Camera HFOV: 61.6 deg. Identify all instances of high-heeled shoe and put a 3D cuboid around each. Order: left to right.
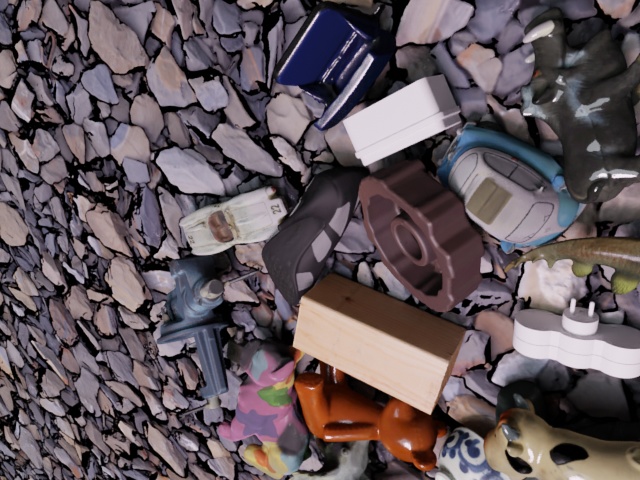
[{"bbox_3d":[-0.002,-0.002,0.756,0.086,0.145,0.248,47,157,22],"label":"high-heeled shoe"}]

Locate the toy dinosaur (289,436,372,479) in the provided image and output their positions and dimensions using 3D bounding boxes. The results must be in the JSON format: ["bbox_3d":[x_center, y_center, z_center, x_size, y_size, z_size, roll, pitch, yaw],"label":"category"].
[{"bbox_3d":[0.060,0.475,0.801,0.192,0.131,0.404,-13,87,57],"label":"toy dinosaur"}]

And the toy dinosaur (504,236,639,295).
[{"bbox_3d":[0.418,0.049,0.483,0.472,0.105,0.198,20,122,25],"label":"toy dinosaur"}]

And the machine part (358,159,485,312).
[{"bbox_3d":[0.115,-0.005,0.619,0.179,0.056,0.179,53,163,23],"label":"machine part"}]

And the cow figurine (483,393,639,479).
[{"bbox_3d":[0.272,0.242,0.582,0.195,0.085,0.127,-3,112,39],"label":"cow figurine"}]

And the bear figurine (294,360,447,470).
[{"bbox_3d":[0.076,0.241,0.764,0.196,0.120,0.131,1,107,29],"label":"bear figurine"}]

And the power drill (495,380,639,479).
[{"bbox_3d":[0.328,0.279,0.659,0.207,0.086,0.231,-15,100,43],"label":"power drill"}]

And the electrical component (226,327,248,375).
[{"bbox_3d":[-0.129,0.195,0.926,0.063,0.021,0.093,22,119,21],"label":"electrical component"}]

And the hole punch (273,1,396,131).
[{"bbox_3d":[0.029,-0.189,0.602,0.092,0.116,0.142,51,126,18],"label":"hole punch"}]

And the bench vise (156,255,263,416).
[{"bbox_3d":[-0.188,0.150,0.867,0.224,0.129,0.240,-25,76,44],"label":"bench vise"}]

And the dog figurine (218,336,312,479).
[{"bbox_3d":[-0.062,0.255,0.861,0.192,0.108,0.219,38,120,8],"label":"dog figurine"}]

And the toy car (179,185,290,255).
[{"bbox_3d":[-0.130,-0.027,0.809,0.202,0.056,0.073,-14,102,35],"label":"toy car"}]

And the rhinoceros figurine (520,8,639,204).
[{"bbox_3d":[0.251,-0.129,0.511,0.112,0.073,0.190,-17,83,23],"label":"rhinoceros figurine"}]

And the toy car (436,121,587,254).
[{"bbox_3d":[0.197,-0.053,0.573,0.162,0.103,0.109,38,124,10],"label":"toy car"}]
